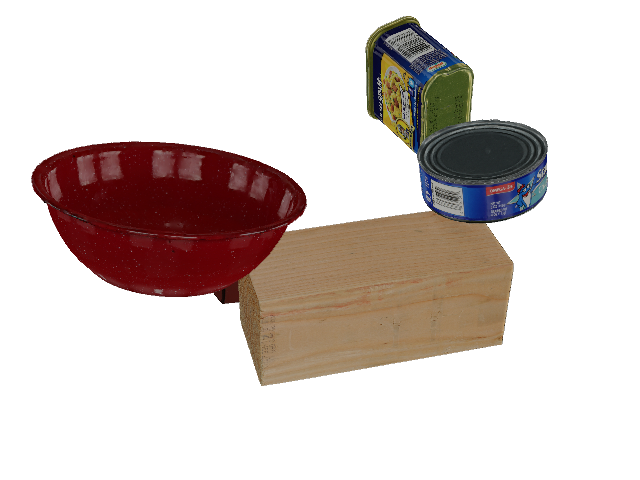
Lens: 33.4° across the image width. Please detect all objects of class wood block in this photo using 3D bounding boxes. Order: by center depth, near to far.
[{"bbox_3d":[0.041,0.043,0.879,0.206,0.090,0.091,-8,36,-13],"label":"wood block"}]

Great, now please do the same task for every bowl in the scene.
[{"bbox_3d":[-0.091,-0.009,0.640,0.162,0.055,0.162,7,21,-3],"label":"bowl"}]

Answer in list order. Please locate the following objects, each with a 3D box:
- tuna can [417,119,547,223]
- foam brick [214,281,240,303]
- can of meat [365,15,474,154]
[{"bbox_3d":[0.109,-0.047,0.714,0.086,0.034,0.086,-7,32,4],"label":"tuna can"},{"bbox_3d":[-0.087,0.019,1.048,0.052,0.051,0.078,-7,30,-28],"label":"foam brick"},{"bbox_3d":[0.086,-0.129,0.928,0.057,0.102,0.084,-26,50,-19],"label":"can of meat"}]
